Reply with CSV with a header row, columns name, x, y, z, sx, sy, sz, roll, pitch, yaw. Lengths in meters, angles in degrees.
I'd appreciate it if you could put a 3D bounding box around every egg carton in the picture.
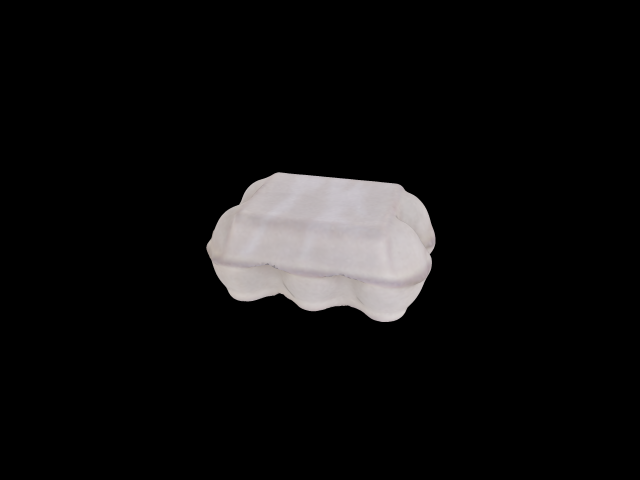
name,x,y,z,sx,sy,sz,roll,pitch,yaw
egg carton,0.004,0.001,0.400,0.150,0.069,0.107,6,28,12
